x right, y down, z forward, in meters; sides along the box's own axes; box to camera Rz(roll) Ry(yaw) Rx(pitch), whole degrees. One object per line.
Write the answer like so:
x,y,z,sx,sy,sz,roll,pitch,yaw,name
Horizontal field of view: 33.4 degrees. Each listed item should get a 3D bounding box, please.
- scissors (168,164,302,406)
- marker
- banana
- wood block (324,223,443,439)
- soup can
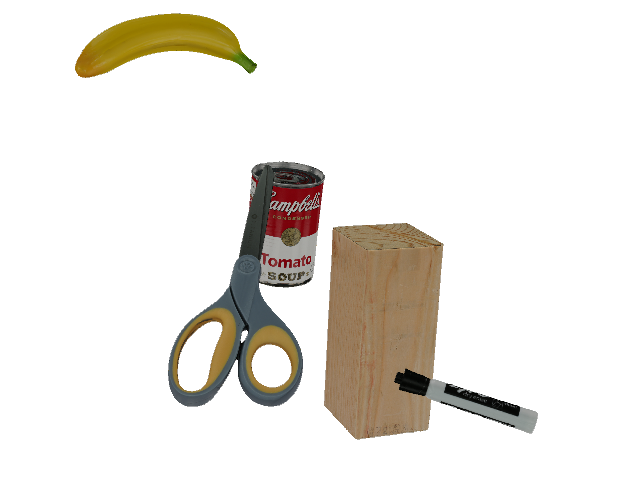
-0.036,0.033,0.733,0.096,0.201,0.016,20,-34,11,scissors
0.120,0.133,0.890,0.121,0.020,0.020,18,2,6,marker
-0.159,-0.198,1.072,0.197,0.070,0.037,-9,-38,-32,banana
0.065,0.093,1.130,0.090,0.206,0.091,-4,17,-21,wood block
-0.035,-0.015,1.000,0.068,0.102,0.068,5,21,-2,soup can
